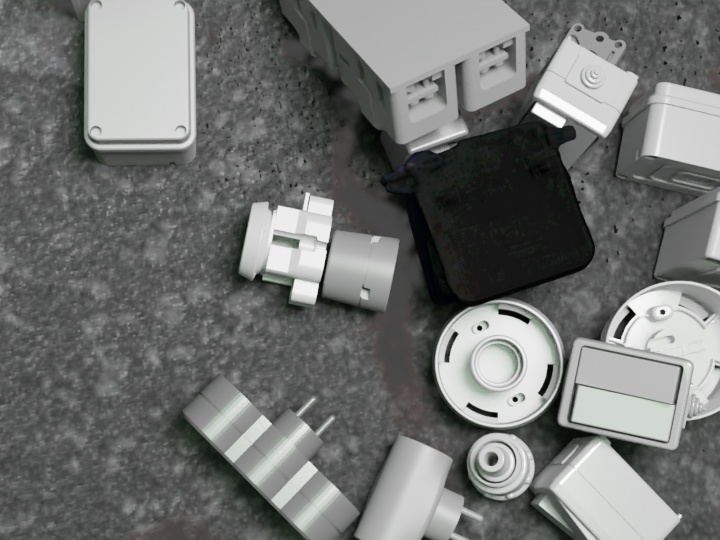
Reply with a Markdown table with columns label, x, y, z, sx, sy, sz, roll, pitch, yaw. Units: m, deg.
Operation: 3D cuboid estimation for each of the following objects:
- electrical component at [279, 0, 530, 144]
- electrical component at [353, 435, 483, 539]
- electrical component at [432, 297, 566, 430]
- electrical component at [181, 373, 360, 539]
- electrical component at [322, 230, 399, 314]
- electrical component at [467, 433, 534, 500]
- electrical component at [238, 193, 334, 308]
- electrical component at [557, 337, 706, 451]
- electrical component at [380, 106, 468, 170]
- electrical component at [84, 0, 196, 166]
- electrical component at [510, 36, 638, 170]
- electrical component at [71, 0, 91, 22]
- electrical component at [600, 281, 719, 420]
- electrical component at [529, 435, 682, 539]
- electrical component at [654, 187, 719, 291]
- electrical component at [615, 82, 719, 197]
| label | x | y | z | sx | sy | sz | roll | pitch | yaw |
| --- | --- | --- | --- | --- | --- | --- | --- | --- | --- |
| electrical component | 0.025 | -0.177 | 0.769 | 0.105 | 0.060 | 0.186 | -26 | 51 | -13 |
| electrical component | 0.047 | 0.167 | 0.753 | 0.079 | 0.043 | 0.077 | 25 | 78 | -1 |
| electrical component | 0.101 | 0.067 | 0.780 | 0.099 | 0.064 | 0.099 | -1 | 85 | 6 |
| electrical component | -0.050 | 0.121 | 0.747 | 0.138 | 0.052 | 0.074 | 44 | 78 | 3 |
| electrical component | 0.000 | 0.000 | 0.776 | 0.047 | 0.055 | 0.055 | 11 | 78 | 0 |
| electrical component | 0.096 | 0.135 | 0.752 | 0.048 | 0.062 | 0.048 | -4 | 74 | 13 |
| electrical component | -0.054 | -0.017 | 0.772 | 0.057 | 0.058 | 0.078 | 11 | 78 | -7 |
| electrical component | 0.187 | 0.085 | 0.734 | 0.096 | 0.061 | 0.061 | 11 | 89 | 14 |
| electrical component | 0.039 | -0.117 | 0.796 | 0.047 | 0.065 | 0.076 | -20 | 80 | -10 |
| electrical component | -0.159 | -0.137 | 0.783 | 0.078 | 0.057 | 0.113 | -1 | 79 | -6 |
| electrical component | 0.156 | -0.121 | 0.793 | 0.062 | 0.096 | 0.061 | 31 | 78 | 1 |
| electrical component | -0.176 | -0.258 | 0.738 | 0.060 | 0.186 | 0.105 | -1 | 79 | -6 |
| electrical component | 0.225 | 0.059 | 0.781 | 0.099 | 0.064 | 0.099 | 0 | 83 | -1 |
| electrical component | 0.173 | 0.171 | 0.757 | 0.061 | 0.061 | 0.096 | -43 | 86 | -12 |
| electrical component | 0.286 | -0.011 | 0.780 | 0.109 | 0.108 | 0.056 | 17 | 80 | -3 |
| electrical component | 0.259 | -0.093 | 0.809 | 0.113 | 0.078 | 0.057 | 13 | 81 | -3 |
